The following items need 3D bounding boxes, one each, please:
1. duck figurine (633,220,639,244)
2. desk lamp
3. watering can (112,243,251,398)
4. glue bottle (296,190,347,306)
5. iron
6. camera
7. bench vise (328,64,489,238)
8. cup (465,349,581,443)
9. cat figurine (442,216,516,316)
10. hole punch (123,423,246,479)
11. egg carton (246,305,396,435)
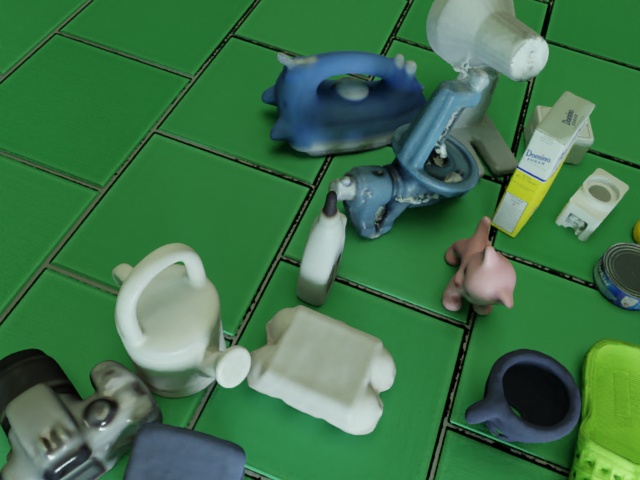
[{"bbox_3d":[0.483,-0.012,0.755,0.104,0.086,0.078,37,60,18],"label":"duck figurine"},{"bbox_3d":[0.226,-0.228,0.796,0.118,0.213,0.203,-13,58,-15],"label":"desk lamp"},{"bbox_3d":[-0.139,0.076,0.557,0.172,0.194,0.101,18,56,6],"label":"watering can"},{"bbox_3d":[0.006,0.002,0.637,0.037,0.173,0.078,21,56,8],"label":"glue bottle"},{"bbox_3d":[0.051,-0.212,0.809,0.258,0.141,0.118,-8,57,-12],"label":"iron"},{"bbox_3d":[-0.247,0.158,0.546,0.143,0.101,0.136,-35,66,-26],"label":"camera"},{"bbox_3d":[0.120,-0.095,0.689,0.208,0.220,0.121,-36,66,-26],"label":"bench vise"},{"bbox_3d":[0.193,0.175,0.588,0.118,0.095,0.091,-14,58,-15],"label":"cup"},{"bbox_3d":[0.190,0.032,0.672,0.067,0.118,0.128,10,55,1],"label":"cat figurine"},{"bbox_3d":[-0.124,0.229,0.517,0.108,0.091,0.101,13,55,3],"label":"hole punch"},{"bbox_3d":[0.002,0.136,0.608,0.150,0.069,0.107,21,56,8],"label":"egg carton"}]
